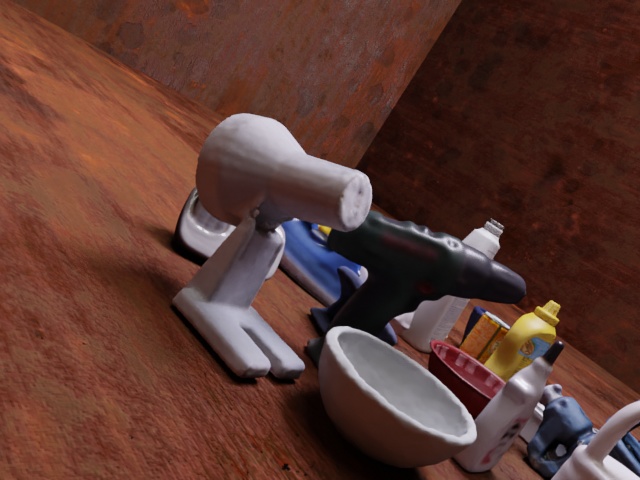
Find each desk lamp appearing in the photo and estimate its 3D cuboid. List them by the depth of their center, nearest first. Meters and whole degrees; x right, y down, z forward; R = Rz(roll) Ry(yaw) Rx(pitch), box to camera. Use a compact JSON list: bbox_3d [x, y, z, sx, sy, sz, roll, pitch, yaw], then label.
[{"bbox_3d":[-0.053,-0.004,0.584,0.202,0.213,0.118,39,12,33],"label":"desk lamp"}]

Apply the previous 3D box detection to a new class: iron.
[{"bbox_3d":[0.009,0.003,0.955,0.119,0.141,0.257,22,14,-47],"label":"iron"}]

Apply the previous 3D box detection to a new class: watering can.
[{"bbox_3d":[0.258,0.228,0.487,0.101,0.194,0.172,29,10,-18],"label":"watering can"}]

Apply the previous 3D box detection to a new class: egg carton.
[{"bbox_3d":[0.098,0.102,0.967,0.107,0.069,0.150,30,10,-17],"label":"egg carton"}]

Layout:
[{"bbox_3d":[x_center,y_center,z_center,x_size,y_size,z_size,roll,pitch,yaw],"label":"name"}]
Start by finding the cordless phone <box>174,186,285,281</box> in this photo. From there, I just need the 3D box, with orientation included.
[{"bbox_3d":[-0.093,-0.048,0.758,0.148,0.185,0.094,28,11,-25],"label":"cordless phone"}]

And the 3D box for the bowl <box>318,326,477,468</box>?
[{"bbox_3d":[0.060,0.160,0.546,0.167,0.074,0.167,32,10,-6],"label":"bowl"}]

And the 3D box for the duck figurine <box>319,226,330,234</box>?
[{"bbox_3d":[0.015,0.001,1.152,0.104,0.086,0.078,39,12,35],"label":"duck figurine"}]

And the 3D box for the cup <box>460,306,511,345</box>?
[{"bbox_3d":[0.337,0.202,1.153,0.117,0.095,0.092,33,10,3],"label":"cup"}]

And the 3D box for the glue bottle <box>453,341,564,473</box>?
[{"bbox_3d":[0.218,0.183,0.641,0.037,0.173,0.078,40,12,36],"label":"glue bottle"}]

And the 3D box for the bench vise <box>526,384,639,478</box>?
[{"bbox_3d":[0.383,0.244,0.725,0.207,0.219,0.122,36,10,21],"label":"bench vise"}]

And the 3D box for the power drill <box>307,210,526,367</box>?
[{"bbox_3d":[0.091,0.076,0.662,0.230,0.208,0.075,32,10,-6],"label":"power drill"}]

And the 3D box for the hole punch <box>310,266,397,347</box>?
[{"bbox_3d":[0.055,0.100,0.778,0.101,0.091,0.108,27,11,-28],"label":"hole punch"}]
